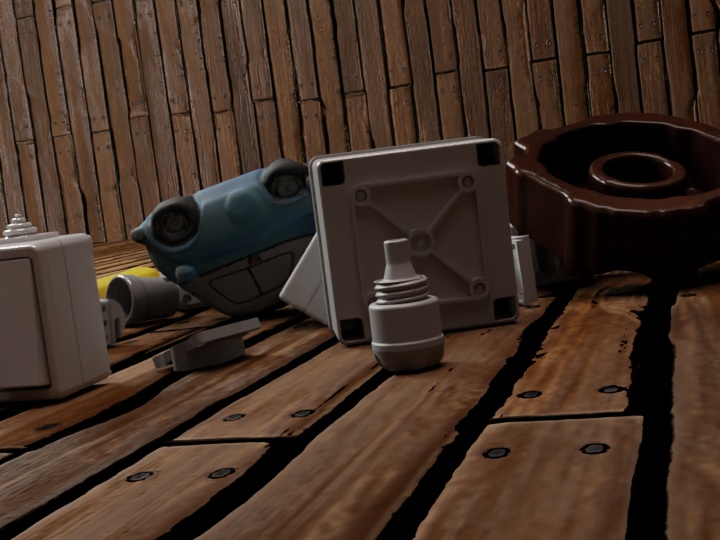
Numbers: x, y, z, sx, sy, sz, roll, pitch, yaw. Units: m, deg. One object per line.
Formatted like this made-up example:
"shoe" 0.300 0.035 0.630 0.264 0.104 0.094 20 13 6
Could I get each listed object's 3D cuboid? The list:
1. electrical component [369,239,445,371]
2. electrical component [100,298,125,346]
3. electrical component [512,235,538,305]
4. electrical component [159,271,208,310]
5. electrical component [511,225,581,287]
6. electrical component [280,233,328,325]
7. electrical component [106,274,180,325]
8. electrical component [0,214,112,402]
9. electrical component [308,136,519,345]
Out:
"electrical component" 0.021 0.016 0.515 0.035 0.061 0.035 -7 5 1
"electrical component" -0.190 0.035 0.739 0.046 0.040 0.040 3 9 31
"electrical component" 0.076 0.003 0.710 0.064 0.042 0.081 -13 6 -23
"electrical component" -0.116 -0.011 0.939 0.113 0.078 0.057 -9 2 -22
"electrical component" 0.113 -0.013 0.798 0.083 0.047 0.076 -9 5 -18
"electrical component" 0.000 0.000 0.719 0.076 0.083 0.047 31 4 -3
"electrical component" -0.173 0.023 0.859 0.040 0.040 0.046 -3 1 44
"electrical component" -0.178 0.019 0.566 0.062 0.096 0.061 -5 6 17
"electrical component" 0.031 -0.018 0.629 0.109 0.108 0.056 -8 7 -5
